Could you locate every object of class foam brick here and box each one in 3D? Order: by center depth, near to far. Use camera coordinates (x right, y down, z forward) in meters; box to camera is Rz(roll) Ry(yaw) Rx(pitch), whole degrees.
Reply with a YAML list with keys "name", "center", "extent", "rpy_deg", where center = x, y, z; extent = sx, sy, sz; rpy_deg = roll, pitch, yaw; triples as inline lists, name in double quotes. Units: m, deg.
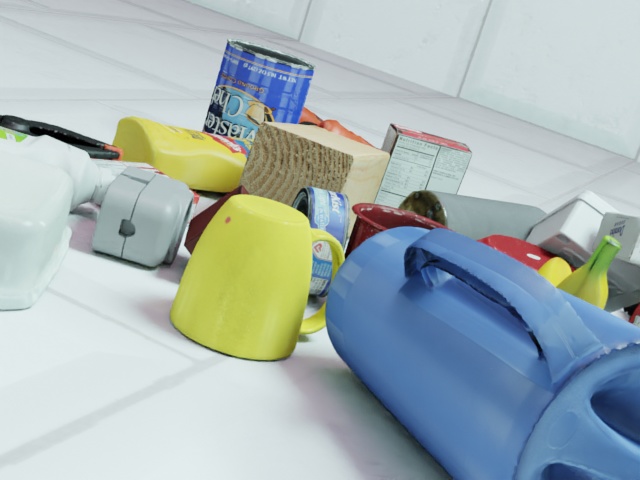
- name: "foam brick"
  center: [-0.066, 0.000, 0.814]
  extent: [0.053, 0.051, 0.078]
  rpy_deg: [55, 7, -14]

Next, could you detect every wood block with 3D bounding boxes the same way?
- name: "wood block"
  center: [-0.004, -0.055, 1.012]
  extent: [0.091, 0.090, 0.206]
  rpy_deg: [21, 9, 10]

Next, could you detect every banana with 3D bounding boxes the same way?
- name: "banana"
  center: [0.166, 0.040, 0.724]
  extent: [0.037, 0.069, 0.198]
  rpy_deg: [37, -2, 3]

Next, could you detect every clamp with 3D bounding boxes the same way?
- name: "clamp"
  center: [-0.283, -0.091, 0.957]
  extent: [0.209, 0.036, 0.164]
  rpy_deg: [15, 15, -12]

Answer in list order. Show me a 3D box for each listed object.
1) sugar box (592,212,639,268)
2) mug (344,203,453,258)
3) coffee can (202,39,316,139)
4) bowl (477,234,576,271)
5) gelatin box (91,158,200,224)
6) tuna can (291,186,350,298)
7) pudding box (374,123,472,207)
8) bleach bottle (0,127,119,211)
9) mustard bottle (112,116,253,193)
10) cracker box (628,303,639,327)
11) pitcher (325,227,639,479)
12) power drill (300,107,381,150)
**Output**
- name: "sugar box"
  center: [0.339, 0.023, 0.937]
  extent: [0.176, 0.048, 0.093]
  rpy_deg: [21, 2, -7]
- name: "mug"
  center: [0.065, 0.029, 0.837]
  extent: [0.093, 0.081, 0.117]
  rpy_deg: [5, 19, -41]
- name: "coffee can"
  center: [-0.073, -0.140, 1.179]
  extent: [0.102, 0.140, 0.103]
  rpy_deg: [17, 15, -5]
- name: "bowl"
  center: [0.186, 0.039, 0.978]
  extent: [0.162, 0.055, 0.162]
  rpy_deg: [19, 17, -6]
- name: "gelatin box"
  center: [-0.162, -0.042, 0.938]
  extent: [0.073, 0.030, 0.089]
  rpy_deg: [0, 23, -46]
- name: "tuna can"
  center: [-0.006, 0.001, 0.850]
  extent: [0.033, 0.086, 0.086]
  rpy_deg: [12, 15, -13]
- name: "pudding box"
  center: [0.101, -0.061, 1.148]
  extent: [0.090, 0.113, 0.039]
  rpy_deg: [14, 19, -15]
- name: "bleach bottle"
  center: [-0.277, -0.066, 0.826]
  extent: [0.250, 0.068, 0.103]
  rpy_deg: [14, 15, -24]
- name: "mustard bottle"
  center: [-0.107, -0.079, 1.082]
  extent: [0.191, 0.058, 0.096]
  rpy_deg: [7, 18, -37]
- name: "cracker box"
  center: [0.388, 0.110, 0.940]
  extent: [0.214, 0.072, 0.163]
  rpy_deg: [26, 17, 26]
- name: "pitcher"
  center: [0.096, 0.067, 0.623]
  extent: [0.144, 0.149, 0.243]
  rpy_deg: [9, 13, -30]
- name: "power drill"
  center: [0.037, -0.091, 1.246]
  extent: [0.184, 0.057, 0.188]
  rpy_deg: [36, -2, -29]
